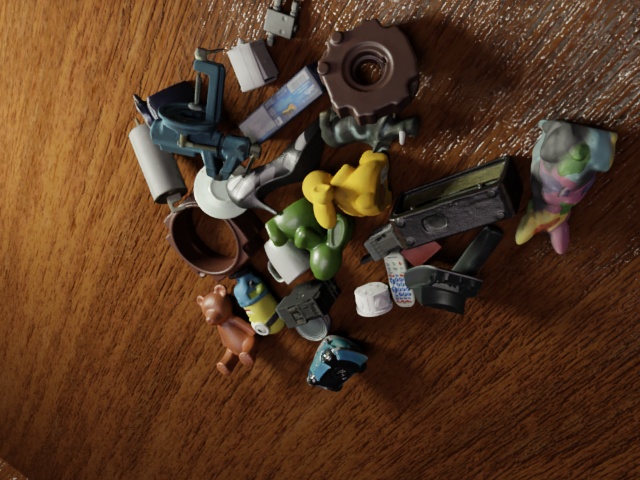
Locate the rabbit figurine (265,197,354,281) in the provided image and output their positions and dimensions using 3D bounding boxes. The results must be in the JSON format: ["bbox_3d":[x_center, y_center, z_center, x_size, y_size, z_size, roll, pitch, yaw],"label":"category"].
[{"bbox_3d":[-0.002,-0.003,1.136,0.159,0.121,0.170,-34,84,13],"label":"rabbit figurine"}]

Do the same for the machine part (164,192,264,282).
[{"bbox_3d":[-0.249,-0.016,1.254,0.201,0.087,0.201,-35,98,34],"label":"machine part"}]

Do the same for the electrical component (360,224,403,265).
[{"bbox_3d":[0.125,0.005,1.110,0.119,0.075,0.047,-26,104,36],"label":"electrical component"}]

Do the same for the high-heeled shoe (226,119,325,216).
[{"bbox_3d":[-0.093,-0.164,1.106,0.145,0.086,0.248,35,99,23],"label":"high-heeled shoe"}]

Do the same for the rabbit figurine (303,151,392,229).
[{"bbox_3d":[0.041,-0.090,1.050,0.173,0.162,0.121,10,132,24],"label":"rabbit figurine"}]

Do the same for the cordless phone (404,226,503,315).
[{"bbox_3d":[0.266,0.045,1.045,0.146,0.089,0.184,15,119,-24],"label":"cordless phone"}]

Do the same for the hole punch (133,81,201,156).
[{"bbox_3d":[-0.305,-0.263,1.130,0.092,0.116,0.142,-22,107,23],"label":"hole punch"}]

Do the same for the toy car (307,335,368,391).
[{"bbox_3d":[0.036,0.283,1.282,0.109,0.103,0.161,20,126,-22],"label":"toy car"}]

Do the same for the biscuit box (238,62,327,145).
[{"bbox_3d":[-0.068,-0.263,1.053,0.203,0.063,0.059,-31,101,33],"label":"biscuit box"}]

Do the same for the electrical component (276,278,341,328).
[{"bbox_3d":[-0.033,0.143,1.228,0.134,0.115,0.058,-21,105,29],"label":"electrical component"}]

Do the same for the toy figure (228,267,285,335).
[{"bbox_3d":[-0.149,0.147,1.301,0.089,0.082,0.180,-27,98,-3],"label":"toy figure"}]

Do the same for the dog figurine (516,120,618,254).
[{"bbox_3d":[0.396,-0.081,0.887,0.109,0.191,0.219,12,106,10],"label":"dog figurine"}]

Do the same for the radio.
[{"bbox_3d":[0.245,-0.066,0.982,0.230,0.131,0.073,-20,109,31],"label":"radio"}]

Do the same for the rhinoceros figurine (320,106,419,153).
[{"bbox_3d":[0.089,-0.213,1.005,0.191,0.073,0.112,-2,114,25],"label":"rhinoceros figurine"}]

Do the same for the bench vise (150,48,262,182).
[{"bbox_3d":[-0.212,-0.237,1.024,0.224,0.129,0.240,18,121,9],"label":"bench vise"}]

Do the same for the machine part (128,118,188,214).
[{"bbox_3d":[-0.357,-0.168,1.186,0.079,0.079,0.243,-31,77,33],"label":"machine part"}]

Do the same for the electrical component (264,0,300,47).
[{"bbox_3d":[-0.070,-0.403,1.002,0.063,0.021,0.094,25,123,9],"label":"electrical component"}]

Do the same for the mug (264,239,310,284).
[{"bbox_3d":[-0.079,0.040,1.220,0.107,0.081,0.109,53,131,3],"label":"mug"}]

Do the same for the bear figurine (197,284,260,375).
[{"bbox_3d":[-0.238,0.220,1.355,0.120,0.132,0.195,-25,111,27],"label":"bear figurine"}]

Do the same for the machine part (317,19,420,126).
[{"bbox_3d":[0.084,-0.289,0.926,0.179,0.056,0.179,-1,86,9],"label":"machine part"}]
